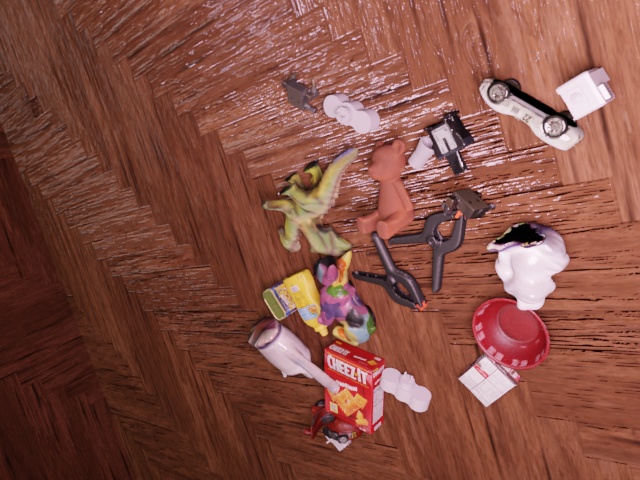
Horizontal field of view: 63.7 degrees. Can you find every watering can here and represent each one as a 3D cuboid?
[{"bbox_3d":[-0.083,0.325,1.469,0.222,0.105,0.347,46,162,-20],"label":"watering can"}]

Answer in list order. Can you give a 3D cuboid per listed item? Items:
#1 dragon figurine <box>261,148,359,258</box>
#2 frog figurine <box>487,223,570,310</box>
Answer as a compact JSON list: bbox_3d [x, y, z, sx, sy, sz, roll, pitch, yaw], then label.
[{"bbox_3d":[0.004,-0.066,1.321,0.406,0.124,0.240,-20,111,46],"label":"dragon figurine"},{"bbox_3d":[0.409,0.052,0.991,0.136,0.125,0.157,-19,111,30],"label":"frog figurine"}]
